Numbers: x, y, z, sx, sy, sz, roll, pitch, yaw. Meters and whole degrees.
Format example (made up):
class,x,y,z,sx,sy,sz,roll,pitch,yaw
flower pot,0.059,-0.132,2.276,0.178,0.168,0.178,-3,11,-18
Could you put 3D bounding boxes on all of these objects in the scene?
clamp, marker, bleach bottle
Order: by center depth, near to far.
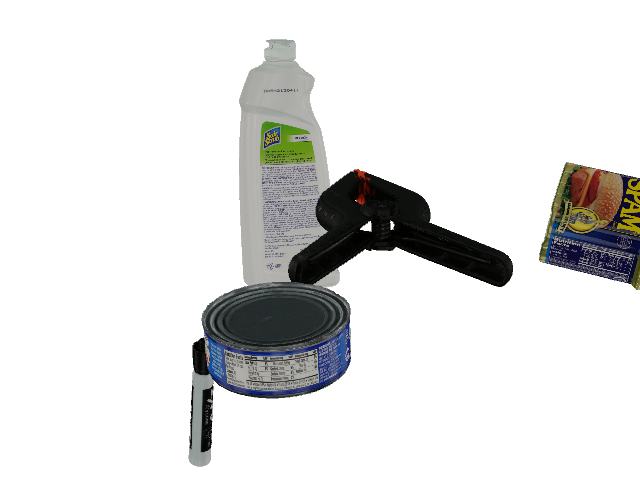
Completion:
class,x,y,z,sx,sy,sz,roll,pitch,yaw
clamp,0.058,-0.010,0.850,0.164,0.036,0.210,3,22,-2
marker,-0.097,0.132,0.871,0.020,0.121,0.020,4,28,-3
bleach bottle,-0.032,-0.076,1.085,0.102,0.251,0.068,-5,15,-20

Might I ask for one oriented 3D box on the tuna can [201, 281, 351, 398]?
class,x,y,z,sx,sy,sz,roll,pitch,yaw
tuna can,-0.025,0.056,0.616,0.086,0.034,0.086,-2,22,1

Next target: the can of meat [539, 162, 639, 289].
class,x,y,z,sx,sy,sz,roll,pitch,yaw
can of meat,0.235,-0.015,0.891,0.084,0.057,0.102,14,45,15
